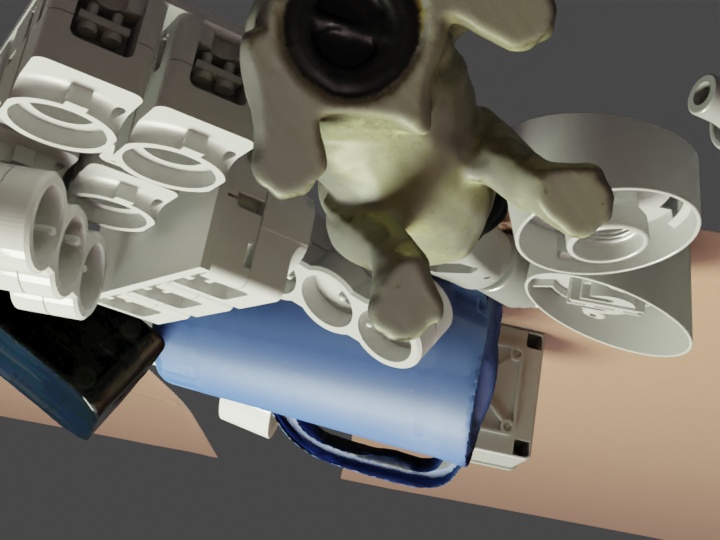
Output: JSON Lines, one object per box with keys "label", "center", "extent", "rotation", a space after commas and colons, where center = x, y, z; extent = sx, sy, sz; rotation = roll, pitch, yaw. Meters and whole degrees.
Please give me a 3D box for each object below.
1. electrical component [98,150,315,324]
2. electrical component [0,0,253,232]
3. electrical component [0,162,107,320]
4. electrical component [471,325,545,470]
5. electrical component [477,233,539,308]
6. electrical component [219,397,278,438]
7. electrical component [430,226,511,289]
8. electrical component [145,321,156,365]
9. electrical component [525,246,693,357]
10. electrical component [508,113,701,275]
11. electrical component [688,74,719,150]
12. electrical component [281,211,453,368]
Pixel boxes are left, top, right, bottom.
{"label": "electrical component", "center": [-0.097, -0.023, 0.641], "extent": [0.062, 0.089, 0.150], "rotation": [23, 159, -33]}
{"label": "electrical component", "center": [-0.132, -0.076, 0.546], "extent": [0.105, 0.060, 0.186], "rotation": [20, 160, -26]}
{"label": "electrical component", "center": [-0.189, -0.016, 0.574], "extent": [0.074, 0.052, 0.138], "rotation": [10, 163, 4]}
{"label": "electrical component", "center": [0.087, 0.097, 0.875], "extent": [0.109, 0.108, 0.056], "rotation": [13, 160, -5]}
{"label": "electrical component", "center": [0.103, 0.005, 0.690], "extent": [0.040, 0.040, 0.078], "rotation": [-6, 156, 43]}
{"label": "electrical component", "center": [-0.096, 0.094, 0.986], "extent": [0.060, 0.108, 0.108], "rotation": [16, 163, 5]}
{"label": "electrical component", "center": [0.040, -0.022, 0.639], "extent": [0.079, 0.043, 0.077], "rotation": [2, 161, 31]}
{"label": "electrical component", "center": [-0.184, 0.043, 0.948], "extent": [0.108, 0.060, 0.108], "rotation": [10, 163, 3]}
{"label": "electrical component", "center": [0.148, 0.009, 0.635], "extent": [0.099, 0.064, 0.099], "rotation": [10, 162, 3]}
{"label": "electrical component", "center": [0.120, -0.040, 0.540], "extent": [0.099, 0.064, 0.099], "rotation": [0, 154, 0]}
{"label": "electrical component", "center": [0.164, -0.061, 0.440], "extent": [0.062, 0.043, 0.043], "rotation": [19, 161, -19]}
{"label": "electrical component", "center": [0.000, 0.000, 0.691], "extent": [0.138, 0.074, 0.052], "rotation": [30, 139, 19]}
